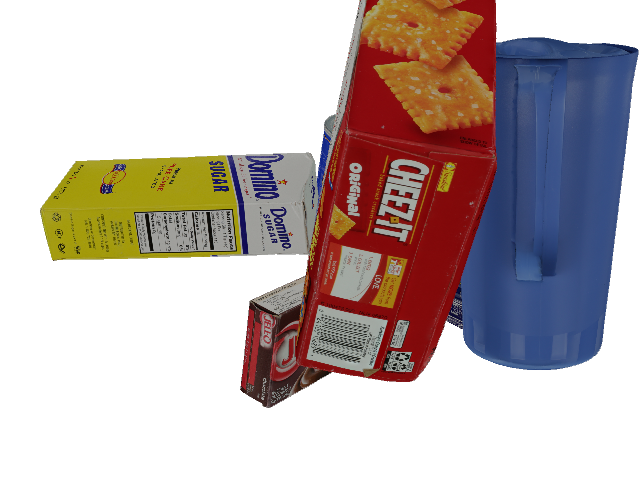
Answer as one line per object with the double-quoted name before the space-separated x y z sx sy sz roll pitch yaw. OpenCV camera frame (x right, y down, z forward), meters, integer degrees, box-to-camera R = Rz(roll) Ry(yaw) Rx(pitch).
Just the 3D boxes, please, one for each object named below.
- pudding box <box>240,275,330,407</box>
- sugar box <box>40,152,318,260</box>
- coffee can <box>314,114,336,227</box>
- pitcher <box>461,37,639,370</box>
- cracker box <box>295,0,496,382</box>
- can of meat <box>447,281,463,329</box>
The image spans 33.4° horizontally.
"pudding box" -0.016 0.078 0.905 0.039 0.090 0.113 26 32 30
"sugar box" -0.092 -0.025 0.734 0.176 0.048 0.093 -4 26 6
"coffee can" 0.046 -0.072 1.298 0.102 0.140 0.103 7 28 -4
"pitcher" 0.162 -0.028 0.801 0.149 0.243 0.145 -10 18 -30
"cracker box" 0.043 -0.060 0.552 0.072 0.213 0.164 11 -43 0
"can of meat" 0.142 0.038 1.033 0.084 0.057 0.101 26 45 27
